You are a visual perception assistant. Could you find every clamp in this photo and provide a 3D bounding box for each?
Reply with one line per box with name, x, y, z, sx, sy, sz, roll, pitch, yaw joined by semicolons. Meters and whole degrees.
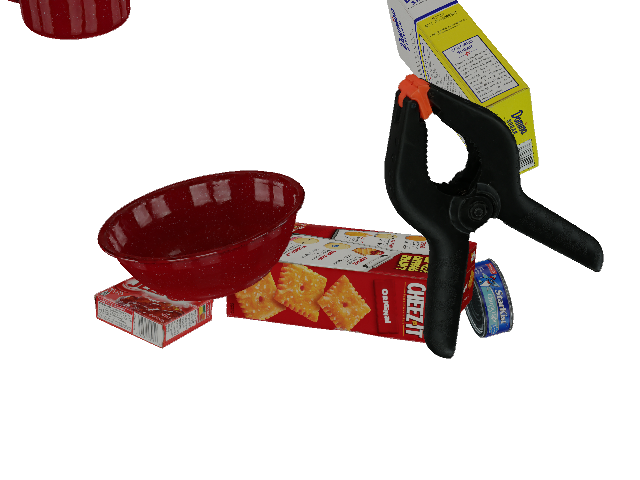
clamp;0.080;-0.012;0.622;0.120;0.171;0.039;-40;22;-3

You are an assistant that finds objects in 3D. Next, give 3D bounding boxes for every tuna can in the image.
tuna can;0.186;0.066;1.204;0.033;0.086;0.086;-14;2;-7

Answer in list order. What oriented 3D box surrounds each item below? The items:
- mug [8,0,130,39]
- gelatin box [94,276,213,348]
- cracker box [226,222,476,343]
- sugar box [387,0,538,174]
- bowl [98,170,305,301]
mug;-0.197;-0.201;0.790;0.117;0.081;0.093;1;36;1
gelatin box;-0.160;0.063;1.023;0.089;0.030;0.073;20;28;29
cracker box;0.034;0.039;1.071;0.214;0.072;0.164;7;15;19
sugar box;0.110;-0.135;0.847;0.048;0.176;0.093;-24;-38;-2
bowl;-0.086;0.001;0.826;0.162;0.055;0.162;-10;24;4
